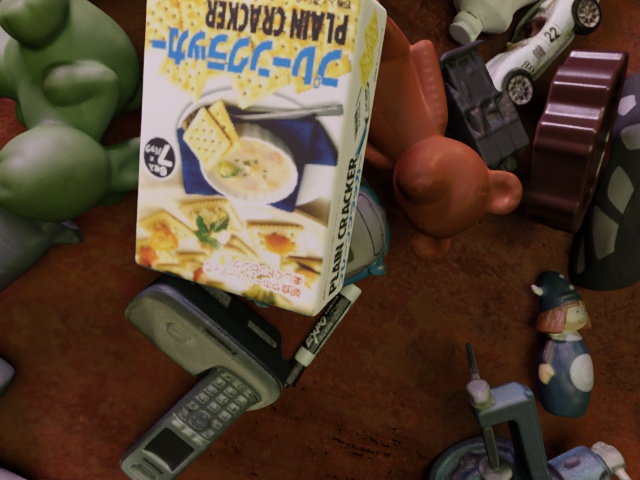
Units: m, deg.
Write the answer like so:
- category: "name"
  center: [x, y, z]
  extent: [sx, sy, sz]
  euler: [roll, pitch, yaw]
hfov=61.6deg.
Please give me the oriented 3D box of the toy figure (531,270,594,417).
- category: "toy figure"
  center: [0.267, 0.111, 0.588]
  extent: [0.064, 0.058, 0.154]
  euler: [-3, 91, -58]

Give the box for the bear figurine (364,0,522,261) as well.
- category: "bear figurine"
  center: [0.064, -0.081, 0.440]
  extent: [0.120, 0.132, 0.196]
  euler: [-34, 76, 29]

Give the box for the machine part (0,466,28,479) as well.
- category: "machine part"
  center: [-0.287, 0.213, 0.426]
  extent: [0.243, 0.079, 0.079]
  euler: [34, 82, -13]

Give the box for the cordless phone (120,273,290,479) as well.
- category: "cordless phone"
  center: [-0.132, 0.125, 0.473]
  extent: [0.146, 0.089, 0.184]
  euler: [43, 97, -12]

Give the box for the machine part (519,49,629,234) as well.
- category: "machine part"
  center: [0.251, -0.098, 0.531]
  extent: [0.056, 0.179, 0.179]
  euler: [18, 84, 28]

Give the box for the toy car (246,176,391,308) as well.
- category: "toy car"
  center: [-0.001, -0.001, 0.490]
  extent: [0.162, 0.103, 0.109]
  euler: [-23, 95, -16]

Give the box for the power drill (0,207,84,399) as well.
- category: "power drill"
  center: [-0.313, 0.019, 0.417]
  extent: [0.232, 0.086, 0.207]
  euler: [43, 76, -13]

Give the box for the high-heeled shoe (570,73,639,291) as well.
- category: "high-heeled shoe"
  center: [0.340, -0.064, 0.617]
  extent: [0.086, 0.145, 0.249]
  euler: [21, 56, -20]

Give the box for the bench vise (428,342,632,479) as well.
- category: "bench vise"
  center: [0.198, 0.223, 0.525]
  extent: [0.224, 0.129, 0.240]
  euler: [-18, 114, 4]

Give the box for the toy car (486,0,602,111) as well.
- category: "toy car"
  center: [0.216, -0.194, 0.562]
  extent: [0.202, 0.073, 0.056]
  euler: [-47, 105, -11]

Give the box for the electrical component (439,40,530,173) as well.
- category: "electrical component"
  center: [0.131, -0.106, 0.516]
  extent: [0.058, 0.115, 0.134]
  euler: [-28, 95, -17]

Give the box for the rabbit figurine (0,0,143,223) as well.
- category: "rabbit figurine"
  center: [-0.198, -0.082, 0.418]
  extent: [0.159, 0.121, 0.170]
  euler: [36, 43, -52]
